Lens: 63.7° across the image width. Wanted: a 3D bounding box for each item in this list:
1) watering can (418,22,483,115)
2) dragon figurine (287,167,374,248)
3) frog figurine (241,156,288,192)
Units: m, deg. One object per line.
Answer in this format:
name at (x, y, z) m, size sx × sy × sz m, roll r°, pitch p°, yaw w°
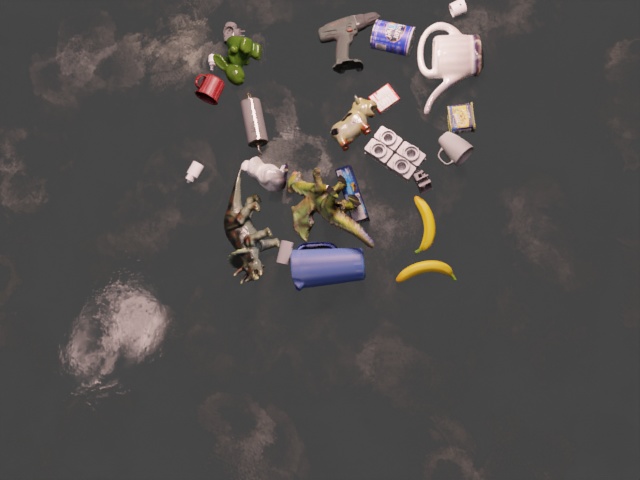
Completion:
watering can at (0.453, -0.596, 1.785) m, size 0.224 × 0.351 × 0.103 m, roll 0°, pitch -11°, yaw 7°
dragon figurine at (0.005, -0.088, 1.744) m, size 0.122 × 0.416 × 0.238 m, roll -2°, pitch -34°, yaw -47°
frog figurine at (-0.196, -0.226, 1.793) m, size 0.159 × 0.121 × 0.139 m, roll 2°, pitch 20°, yaw -9°
